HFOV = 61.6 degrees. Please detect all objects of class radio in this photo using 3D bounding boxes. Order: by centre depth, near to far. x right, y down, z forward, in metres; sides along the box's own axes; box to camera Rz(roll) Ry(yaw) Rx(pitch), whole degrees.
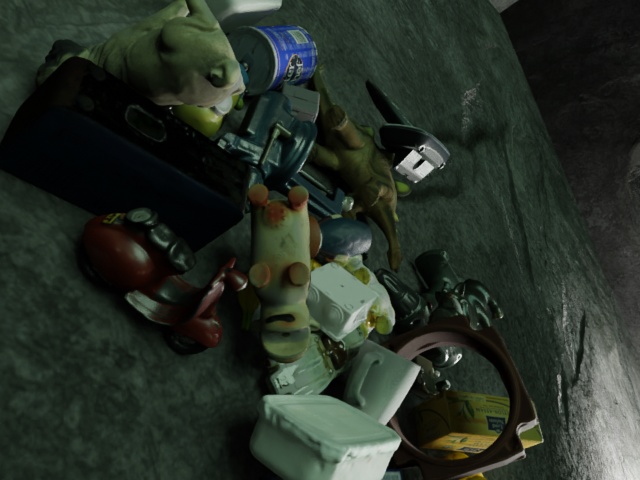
[{"bbox_3d":[-0.191,-0.076,0.561,0.229,0.131,0.073,30,47,-37],"label":"radio"}]

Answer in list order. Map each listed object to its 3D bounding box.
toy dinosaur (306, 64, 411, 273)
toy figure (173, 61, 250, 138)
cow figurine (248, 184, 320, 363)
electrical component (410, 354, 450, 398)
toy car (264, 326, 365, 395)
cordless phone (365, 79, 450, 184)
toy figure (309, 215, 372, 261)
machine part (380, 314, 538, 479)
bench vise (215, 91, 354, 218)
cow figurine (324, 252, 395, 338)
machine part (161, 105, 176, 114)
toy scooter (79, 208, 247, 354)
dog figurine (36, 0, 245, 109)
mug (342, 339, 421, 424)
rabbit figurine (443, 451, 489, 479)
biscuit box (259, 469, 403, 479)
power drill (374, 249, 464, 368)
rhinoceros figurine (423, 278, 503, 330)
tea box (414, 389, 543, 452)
[{"bbox_3d":[0.056,-0.156,0.966,0.198,0.105,0.471,9,55,-58],"label":"toy dinosaur"},{"bbox_3d":[-0.148,-0.203,0.750,0.082,0.089,0.180,13,36,-2],"label":"toy figure"},{"bbox_3d":[-0.046,0.046,0.629,0.127,0.086,0.195,91,-5,-70],"label":"cow figurine"},{"bbox_3d":[0.175,0.230,0.893,0.102,0.045,0.078,38,43,-30],"label":"electrical component"},{"bbox_3d":[0.000,0.154,0.712,0.201,0.056,0.073,-17,81,-55],"label":"toy car"},{"bbox_3d":[0.148,-0.207,0.993,0.146,0.089,0.184,18,39,-58],"label":"cordless phone"},{"bbox_3d":[-0.001,-0.001,0.746,0.154,0.057,0.064,0,46,-30],"label":"toy figure"},{"bbox_3d":[0.178,0.219,0.747,0.087,0.201,0.201,54,16,-58],"label":"machine part"},{"bbox_3d":[-0.048,-0.090,0.769,0.240,0.129,0.224,33,46,-28],"label":"bench vise"},{"bbox_3d":[0.063,0.066,0.840,0.167,0.068,0.098,66,21,1],"label":"cow figurine"},{"bbox_3d":[-0.190,-0.127,0.659,0.138,0.084,0.039,64,-10,-13],"label":"machine part"},{"bbox_3d":[-0.147,0.033,0.539,0.183,0.135,0.075,49,38,-15],"label":"toy scooter"},{"bbox_3d":[-0.190,-0.167,0.558,0.173,0.190,0.121,46,-16,53],"label":"dog figurine"},{"bbox_3d":[0.069,0.191,0.691,0.107,0.081,0.109,-65,153,-7],"label":"mug"},{"bbox_3d":[0.218,0.388,0.785,0.162,0.122,0.173,56,16,-7],"label":"rabbit figurine"},{"bbox_3d":[0.022,0.303,0.631,0.202,0.063,0.059,24,49,-42],"label":"biscuit box"},{"bbox_3d":[0.190,0.099,0.972,0.232,0.086,0.207,55,31,-12],"label":"power drill"},{"bbox_3d":[0.245,0.118,0.915,0.190,0.073,0.112,-20,89,-53],"label":"rhinoceros figurine"},{"bbox_3d":[0.247,0.290,0.846,0.169,0.098,0.068,10,54,-17],"label":"tea box"}]
